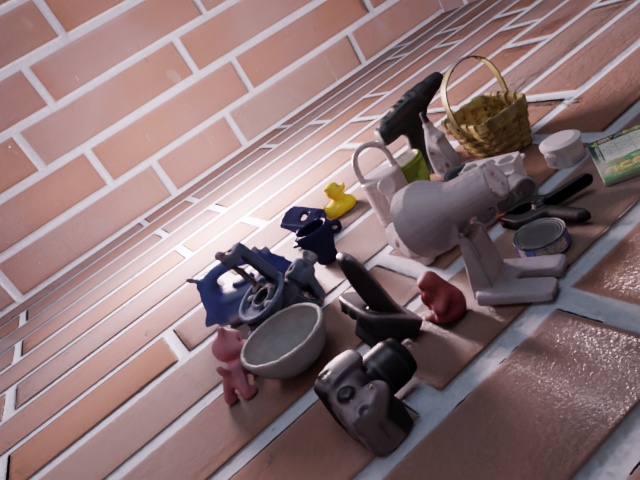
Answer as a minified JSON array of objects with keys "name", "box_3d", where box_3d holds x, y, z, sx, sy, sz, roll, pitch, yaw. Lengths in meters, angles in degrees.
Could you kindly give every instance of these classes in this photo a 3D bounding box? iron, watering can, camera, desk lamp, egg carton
[{"name":"iron","box_3d":[-0.170,0.086,1.308,0.258,0.142,0.118,-31,21,1]},{"name":"watering can","box_3d":[0.145,-0.133,1.294,0.101,0.194,0.172,-37,22,-14]},{"name":"camera","box_3d":[0.072,0.198,0.790,0.137,0.101,0.142,-38,22,-16]},{"name":"desk lamp","box_3d":[0.236,-0.011,0.873,0.202,0.214,0.118,-11,29,42]},{"name":"egg carton","box_3d":[0.195,-0.009,1.126,0.107,0.069,0.150,-35,21,-8]}]

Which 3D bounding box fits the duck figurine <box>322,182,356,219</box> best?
[{"name":"duck figurine","box_3d":[0.039,-0.112,1.542,0.105,0.086,0.077,-39,23,-19]}]

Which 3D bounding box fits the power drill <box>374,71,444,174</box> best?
[{"name":"power drill","box_3d":[0.256,-0.282,1.452,0.230,0.209,0.075,-36,22,-10]}]

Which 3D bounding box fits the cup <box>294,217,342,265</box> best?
[{"name":"cup","box_3d":[0.012,0.005,1.307,0.117,0.095,0.092,-21,23,25]}]

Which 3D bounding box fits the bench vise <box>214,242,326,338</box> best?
[{"name":"bench vise","box_3d":[-0.105,0.075,1.134,0.121,0.220,0.208,-11,29,42]}]

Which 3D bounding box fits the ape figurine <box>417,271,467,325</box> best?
[{"name":"ape figurine","box_3d":[0.182,0.087,0.898,0.076,0.092,0.078,-24,23,19]}]

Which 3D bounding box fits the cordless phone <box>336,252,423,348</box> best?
[{"name":"cordless phone","box_3d":[0.072,0.082,0.928,0.094,0.185,0.147,-38,22,-15]}]

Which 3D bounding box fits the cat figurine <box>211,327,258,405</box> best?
[{"name":"cat figurine","box_3d":[-0.164,0.216,1.046,0.067,0.118,0.128,-26,22,14]}]

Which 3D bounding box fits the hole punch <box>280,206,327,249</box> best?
[{"name":"hole punch","box_3d":[-0.036,-0.046,1.489,0.100,0.091,0.109,-18,25,31]}]

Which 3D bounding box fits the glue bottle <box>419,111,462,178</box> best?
[{"name":"glue bottle","box_3d":[0.277,-0.227,1.352,0.037,0.173,0.078,-40,23,-21]}]

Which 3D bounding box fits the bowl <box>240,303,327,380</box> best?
[{"name":"bowl","box_3d":[-0.052,0.190,1.010,0.167,0.075,0.167,-27,22,12]}]
